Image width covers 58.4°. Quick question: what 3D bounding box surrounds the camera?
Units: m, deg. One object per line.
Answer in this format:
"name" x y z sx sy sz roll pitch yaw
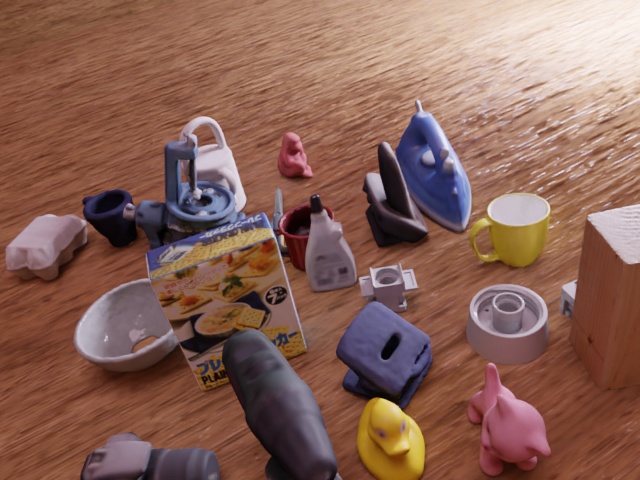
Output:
"camera" -0.188 0.279 0.632 0.136 0.101 0.143 -7 38 6

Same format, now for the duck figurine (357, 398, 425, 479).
"duck figurine" 0.077 0.216 0.653 0.077 0.086 0.104 -17 38 -6

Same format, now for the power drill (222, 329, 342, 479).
"power drill" -0.031 0.205 0.595 0.076 0.209 0.228 -25 40 -16

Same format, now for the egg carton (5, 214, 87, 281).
"egg carton" -0.515 0.010 1.083 0.107 0.069 0.150 1 40 16

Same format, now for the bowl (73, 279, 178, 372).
"bowl" -0.269 0.138 0.853 0.167 0.075 0.167 -7 38 6

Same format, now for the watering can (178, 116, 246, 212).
"watering can" -0.219 -0.144 1.098 0.172 0.194 0.101 10 43 26

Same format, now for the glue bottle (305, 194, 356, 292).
"glue bottle" 0.008 0.003 0.869 0.078 0.173 0.037 -10 38 3

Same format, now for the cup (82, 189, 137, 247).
"cup" -0.399 -0.037 1.092 0.117 0.095 0.092 14 45 29

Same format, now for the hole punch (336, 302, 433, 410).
"hole punch" 0.086 0.145 0.736 0.100 0.091 0.109 15 45 30

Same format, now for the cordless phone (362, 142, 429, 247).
"cordless phone" 0.118 -0.096 0.955 0.094 0.185 0.147 -15 38 -4

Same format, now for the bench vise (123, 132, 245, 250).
"bench vise" -0.247 -0.071 0.992 0.207 0.220 0.121 -18 38 -7

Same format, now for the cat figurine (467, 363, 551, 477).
"cat figurine" 0.202 0.194 0.622 0.067 0.118 0.127 -9 38 4

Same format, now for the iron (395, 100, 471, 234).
"iron" 0.209 -0.141 1.023 0.118 0.142 0.258 -13 38 -2

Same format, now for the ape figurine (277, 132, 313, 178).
"ape figurine" -0.054 -0.177 1.180 0.076 0.092 0.078 4 41 20
